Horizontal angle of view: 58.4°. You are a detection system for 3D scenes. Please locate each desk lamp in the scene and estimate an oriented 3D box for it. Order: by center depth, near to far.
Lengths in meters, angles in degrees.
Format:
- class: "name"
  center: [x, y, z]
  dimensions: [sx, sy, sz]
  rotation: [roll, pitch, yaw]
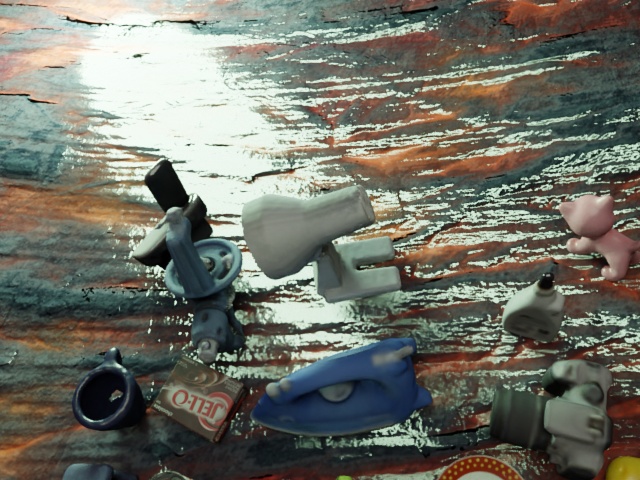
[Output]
- class: "desk lamp"
  center: [0.008, 0.003, 0.839]
  dimensions: [0.203, 0.214, 0.118]
  rotation: [-11, 59, 4]

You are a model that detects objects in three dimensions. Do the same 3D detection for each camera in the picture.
- class: "camera"
  center: [0.292, 0.218, 0.732]
  dimensions: [0.136, 0.101, 0.143]
  rotation: [10, 63, 15]

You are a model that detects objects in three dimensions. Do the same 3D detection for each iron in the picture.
- class: "iron"
  center: [0.015, 0.195, 0.770]
  dimensions: [0.258, 0.142, 0.118]
  rotation: [-15, 59, 1]

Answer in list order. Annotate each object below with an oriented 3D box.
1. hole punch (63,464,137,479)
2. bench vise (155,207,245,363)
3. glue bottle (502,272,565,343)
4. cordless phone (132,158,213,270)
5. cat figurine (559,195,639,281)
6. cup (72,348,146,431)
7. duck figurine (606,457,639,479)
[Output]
- class: "hole punch"
  center: [-0.314, 0.358, 0.764]
  dimensions: [0.101, 0.091, 0.108]
  rotation: [-1, 60, 10]
- class: "bench vise"
  center: [-0.163, 0.061, 0.832]
  dimensions: [0.121, 0.220, 0.207]
  rotation: [-27, 59, -5]
- class: "glue bottle"
  center: [0.291, 0.085, 0.765]
  dimensions: [0.078, 0.173, 0.037]
  rotation: [16, 65, 19]
- class: "cordless phone"
  center: [-0.262, -0.042, 0.929]
  dimensions: [0.094, 0.185, 0.148]
  rotation: [27, 68, 23]
- class: "cat figurine"
  center: [0.411, -0.016, 0.834]
  dimensions: [0.067, 0.118, 0.127]
  rotation: [-43, 62, -14]
- class: "cup"
  center: [-0.294, 0.225, 0.834]
  dimensions: [0.091, 0.095, 0.117]
  rotation: [-7, 60, 6]
- class: "duck figurine"
  center: [0.399, 0.296, 0.677]
  dimensions: [0.104, 0.086, 0.077]
  rotation: [28, 69, 23]
